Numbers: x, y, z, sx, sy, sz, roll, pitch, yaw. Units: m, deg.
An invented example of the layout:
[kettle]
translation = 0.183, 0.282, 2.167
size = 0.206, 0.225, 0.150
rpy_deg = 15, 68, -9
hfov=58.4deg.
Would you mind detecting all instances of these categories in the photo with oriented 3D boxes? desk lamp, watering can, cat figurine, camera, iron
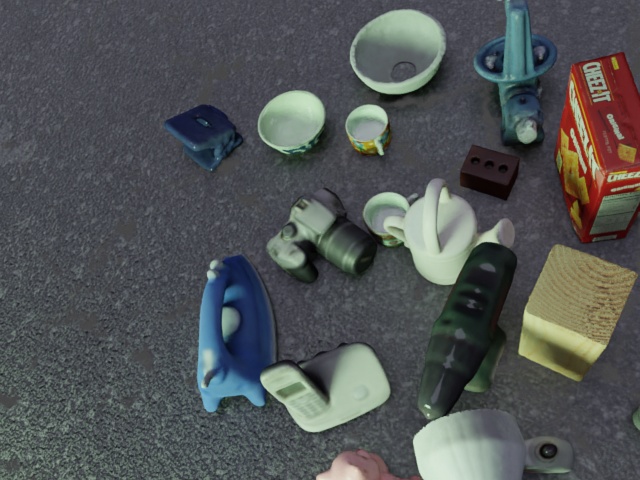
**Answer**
[desk lamp]
translation = 0.188, 0.305, 0.638
size = 0.118, 0.214, 0.203
rpy_deg = -17, 63, 9
[watering can]
translation = 0.175, -0.017, 0.794
size = 0.172, 0.194, 0.101
rpy_deg = -12, 64, 11
[cat figurine]
translation = 0.066, 0.310, 0.727
size = 0.127, 0.118, 0.067
rpy_deg = 18, 73, 23
[camera]
translation = 0.008, 0.003, 0.888
size = 0.136, 0.101, 0.143
rpy_deg = 35, 81, 27
[iron]
translation = -0.142, 0.117, 0.860
size = 0.118, 0.142, 0.258
rpy_deg = -11, 64, 12

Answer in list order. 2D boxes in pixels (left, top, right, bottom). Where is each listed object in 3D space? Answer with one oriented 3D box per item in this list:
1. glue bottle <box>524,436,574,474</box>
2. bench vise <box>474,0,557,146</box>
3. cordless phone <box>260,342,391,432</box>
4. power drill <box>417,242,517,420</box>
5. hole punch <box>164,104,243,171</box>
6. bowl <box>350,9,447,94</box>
[glue bottle]
translation = 0.258, 0.249, 0.665
size = 0.078, 0.173, 0.037
rpy_deg = -7, 65, 14
[bench vise]
translation = 0.305, -0.256, 0.846
size = 0.121, 0.220, 0.207
rpy_deg = -23, 62, 6
[cordless phone]
translation = 0.008, 0.185, 0.761
size = 0.147, 0.185, 0.094
rpy_deg = -27, 62, 4
[power drill]
translation = 0.187, 0.126, 0.720
size = 0.075, 0.209, 0.230
rpy_deg = 17, 73, 23
[hole punch]
translation = -0.214, -0.201, 1.050
size = 0.108, 0.091, 0.101
rpy_deg = 38, 82, 27
[bowl]
translation = 0.140, -0.316, 1.004
size = 0.167, 0.075, 0.167
rpy_deg = -6, 66, 14
